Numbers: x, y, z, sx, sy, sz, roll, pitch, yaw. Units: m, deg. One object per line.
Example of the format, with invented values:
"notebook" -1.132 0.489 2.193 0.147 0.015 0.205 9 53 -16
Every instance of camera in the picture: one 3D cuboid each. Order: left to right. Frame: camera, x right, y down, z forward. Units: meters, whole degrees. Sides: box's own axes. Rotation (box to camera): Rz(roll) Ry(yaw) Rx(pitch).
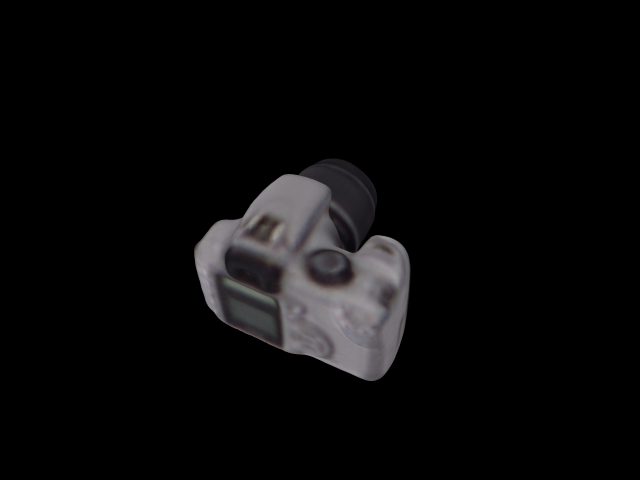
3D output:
"camera" 0.004 0.001 0.400 0.143 0.101 0.137 20 50 18
